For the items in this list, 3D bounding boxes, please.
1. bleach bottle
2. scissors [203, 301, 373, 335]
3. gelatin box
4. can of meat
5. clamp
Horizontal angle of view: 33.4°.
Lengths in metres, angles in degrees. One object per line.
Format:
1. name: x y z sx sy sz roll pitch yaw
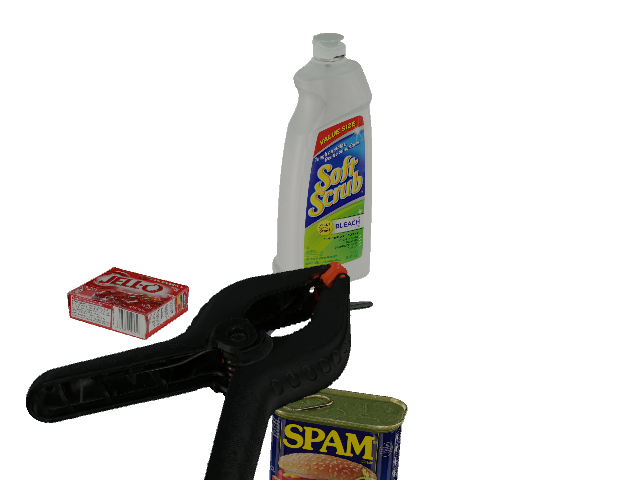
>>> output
1. bleach bottle: 0.001 -0.078 1.054 0.102 0.251 0.068 -11 28 -19
2. scissors: -0.033 0.090 1.206 0.201 0.016 0.096 2 25 -8
3. gelatin box: -0.180 0.057 1.002 0.089 0.030 0.073 13 23 23
4. can of meat: 0.011 0.162 0.808 0.102 0.084 0.057 7 15 12
5. clamp: -0.035 0.065 0.498 0.171 0.039 0.120 -29 51 -33
